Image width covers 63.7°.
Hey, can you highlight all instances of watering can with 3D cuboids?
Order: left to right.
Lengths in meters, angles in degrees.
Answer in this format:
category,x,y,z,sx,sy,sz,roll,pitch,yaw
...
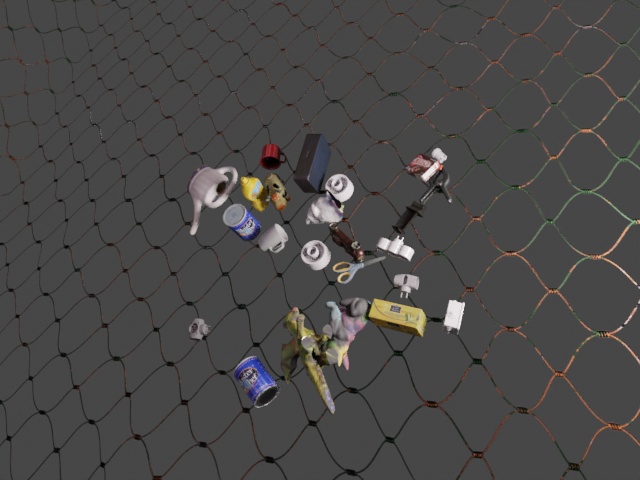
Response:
category,x,y,z,sx,sy,sz,roll,pitch,yaw
watering can,-0.512,-0.200,2.280,0.227,0.350,0.102,30,-13,34

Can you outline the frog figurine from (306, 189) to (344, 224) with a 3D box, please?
category,x,y,z,sx,sy,sz,roll,pitch,yaw
frog figurine,0.006,-0.100,1.988,0.158,0.125,0.136,-37,-33,19

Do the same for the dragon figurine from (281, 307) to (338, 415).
category,x,y,z,sx,sy,sz,roll,pitch,yaw
dragon figurine,-0.055,0.401,1.716,0.122,0.420,0.238,10,-38,-28
